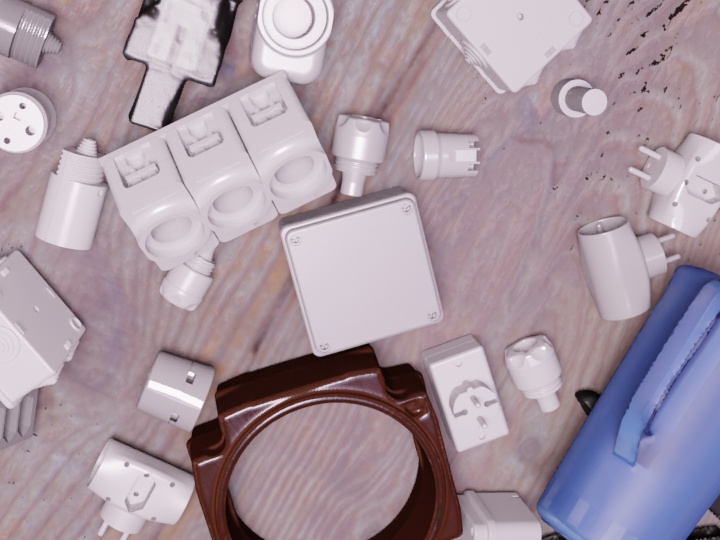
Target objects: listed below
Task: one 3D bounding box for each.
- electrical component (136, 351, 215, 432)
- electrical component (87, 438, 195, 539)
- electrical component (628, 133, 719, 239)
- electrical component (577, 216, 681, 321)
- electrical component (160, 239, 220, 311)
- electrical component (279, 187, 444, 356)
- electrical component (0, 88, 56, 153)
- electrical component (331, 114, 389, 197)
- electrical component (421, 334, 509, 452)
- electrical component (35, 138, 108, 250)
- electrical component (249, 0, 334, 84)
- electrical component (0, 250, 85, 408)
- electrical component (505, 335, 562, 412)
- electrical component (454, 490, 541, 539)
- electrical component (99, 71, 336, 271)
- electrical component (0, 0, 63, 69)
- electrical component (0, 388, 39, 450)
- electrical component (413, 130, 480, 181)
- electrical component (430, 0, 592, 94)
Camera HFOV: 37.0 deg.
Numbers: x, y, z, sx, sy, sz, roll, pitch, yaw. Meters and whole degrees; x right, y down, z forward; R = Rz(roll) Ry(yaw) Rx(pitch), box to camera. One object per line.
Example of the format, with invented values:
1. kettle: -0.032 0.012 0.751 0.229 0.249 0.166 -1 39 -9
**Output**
1. electrical component: -0.148 0.096 0.860 0.047 0.055 0.055 22 99 -9
2. electrical component: -0.187 0.188 0.880 0.077 0.043 0.079 27 98 -13
3. electrical component: 0.259 -0.076 0.886 0.079 0.043 0.077 23 99 -13
4. electrical component: 0.229 -0.007 0.898 0.079 0.043 0.077 -20 105 -4
5. electrical component: -0.131 -0.001 0.850 0.035 0.035 0.061 30 94 -14
6. electrical component: 0.000 0.000 0.858 0.109 0.056 0.108 -16 105 -5
7. electrical component: -0.251 -0.111 0.795 0.045 0.055 0.045 -2 103 -8
8. electrical component: -0.002 -0.089 0.844 0.043 0.043 0.062 8 103 -10
9. electrical component: 0.091 0.107 0.887 0.047 0.075 0.083 -20 105 -4
10. electrical component: -0.216 -0.060 0.818 0.043 0.043 0.081 16 100 -12
11. electrical component: -0.051 -0.189 0.805 0.054 0.059 0.095 8 102 -10
12. electrical component: -0.260 0.041 0.808 0.048 0.099 0.099 -33 106 13
13. electrical component: 0.150 0.090 0.908 0.043 0.043 0.062 -25 106 -2
14. electrical component: 0.110 0.254 0.923 0.057 0.078 0.113 2 103 -12
15. electrical component: -0.102 -0.069 0.802 0.150 0.061 0.089 -26 148 -2
16. electrical component: -0.258 -0.178 0.785 0.081 0.043 0.043 23 99 -13
17. electrical component: -0.303 0.106 0.837 0.077 0.066 0.047 14 102 18
18. electrical component: 0.069 -0.091 0.856 0.046 0.040 0.040 -1 103 -10
19. electrical component: 0.118 -0.196 0.834 0.100 0.048 0.099 -43 105 3
